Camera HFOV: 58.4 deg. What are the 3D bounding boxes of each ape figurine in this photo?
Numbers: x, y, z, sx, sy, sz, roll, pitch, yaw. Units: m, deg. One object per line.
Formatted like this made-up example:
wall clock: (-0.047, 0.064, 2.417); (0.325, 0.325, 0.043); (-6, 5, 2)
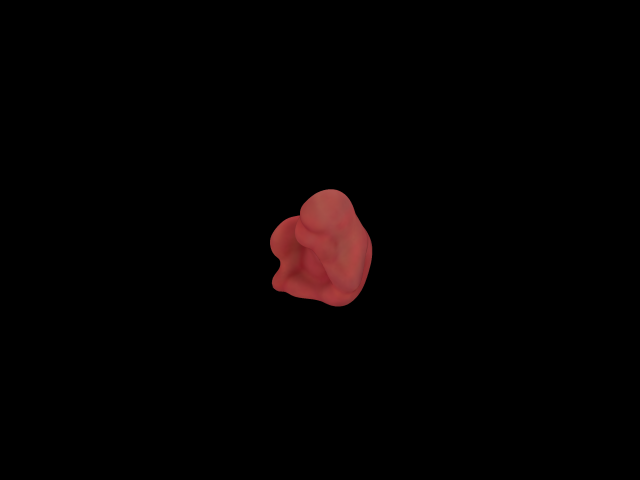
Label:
ape figurine: (0.004, 0.001, 0.400); (0.076, 0.092, 0.077); (-22, 52, -18)
